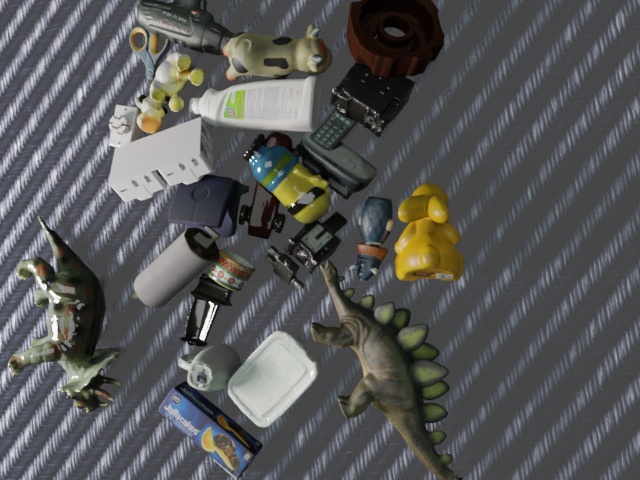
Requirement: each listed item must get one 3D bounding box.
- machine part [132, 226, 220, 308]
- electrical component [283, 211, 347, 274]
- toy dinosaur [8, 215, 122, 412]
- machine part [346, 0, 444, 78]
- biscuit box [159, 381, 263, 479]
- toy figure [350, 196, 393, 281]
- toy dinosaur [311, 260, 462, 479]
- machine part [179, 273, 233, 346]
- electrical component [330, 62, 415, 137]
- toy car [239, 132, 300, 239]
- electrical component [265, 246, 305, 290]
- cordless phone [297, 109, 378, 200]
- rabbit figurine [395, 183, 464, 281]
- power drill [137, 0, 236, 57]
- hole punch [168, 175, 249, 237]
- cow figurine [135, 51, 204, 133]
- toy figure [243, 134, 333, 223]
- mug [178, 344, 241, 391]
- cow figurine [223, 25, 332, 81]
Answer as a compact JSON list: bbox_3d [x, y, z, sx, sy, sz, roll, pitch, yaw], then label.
[{"bbox_3d":[-0.271,0.053,1.010,0.243,0.079,0.079,-39,82,25],"label":"machine part"},{"bbox_3d":[-0.002,-0.003,0.998,0.075,0.047,0.119,39,55,6],"label":"electrical component"},{"bbox_3d":[-0.485,0.142,1.056,0.192,0.131,0.404,-3,83,-2],"label":"toy dinosaur"},{"bbox_3d":[0.131,-0.367,0.953,0.179,0.056,0.179,3,66,-6],"label":"machine part"},{"bbox_3d":[-0.209,0.356,1.019,0.203,0.063,0.059,36,93,9],"label":"biscuit box"},{"bbox_3d":[0.098,-0.001,0.979,0.058,0.064,0.154,7,95,-27],"label":"toy figure"},{"bbox_3d":[0.123,0.244,0.945,0.199,0.105,0.471,-25,89,5],"label":"toy dinosaur"},{"bbox_3d":[-0.222,0.141,1.043,0.084,0.039,0.138,23,91,5],"label":"machine part"},{"bbox_3d":[0.100,-0.270,0.969,0.115,0.058,0.134,34,69,7],"label":"electrical component"},{"bbox_3d":[-0.096,-0.103,1.020,0.089,0.053,0.202,12,91,-9],"label":"toy car"},{"bbox_3d":[-0.063,0.053,1.003,0.094,0.063,0.021,43,62,8],"label":"electrical component"},{"bbox_3d":[0.062,-0.181,0.989,0.147,0.088,0.184,36,76,10],"label":"cordless phone"},{"bbox_3d":[0.182,-0.023,0.932,0.122,0.162,0.173,0,70,22],"label":"rabbit figurine"},{"bbox_3d":[-0.229,-0.471,1.049,0.232,0.086,0.207,11,97,3],"label":"power drill"},{"bbox_3d":[-0.219,-0.069,1.026,0.142,0.092,0.115,5,85,14],"label":"hole punch"},{"bbox_3d":[-0.308,-0.292,1.053,0.167,0.068,0.098,-50,45,4],"label":"cow figurine"},{"bbox_3d":[-0.058,-0.106,0.960,0.180,0.082,0.089,37,97,-10],"label":"toy figure"},{"bbox_3d":[-0.213,0.237,1.002,0.110,0.107,0.080,21,90,8],"label":"mug"},{"bbox_3d":[-0.071,-0.340,0.984,0.195,0.127,0.085,-3,90,-19],"label":"cow figurine"}]
